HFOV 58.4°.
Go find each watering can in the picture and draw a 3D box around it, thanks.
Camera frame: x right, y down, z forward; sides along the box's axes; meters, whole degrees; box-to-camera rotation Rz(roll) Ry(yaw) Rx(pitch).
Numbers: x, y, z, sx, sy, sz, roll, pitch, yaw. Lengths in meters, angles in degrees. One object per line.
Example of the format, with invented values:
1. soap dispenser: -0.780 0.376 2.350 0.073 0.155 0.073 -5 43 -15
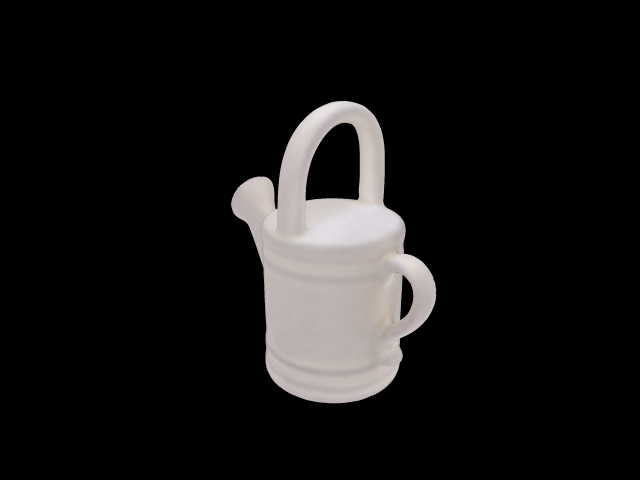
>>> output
1. watering can: 0.002 0.002 0.398 0.172 0.194 0.101 9 23 22
